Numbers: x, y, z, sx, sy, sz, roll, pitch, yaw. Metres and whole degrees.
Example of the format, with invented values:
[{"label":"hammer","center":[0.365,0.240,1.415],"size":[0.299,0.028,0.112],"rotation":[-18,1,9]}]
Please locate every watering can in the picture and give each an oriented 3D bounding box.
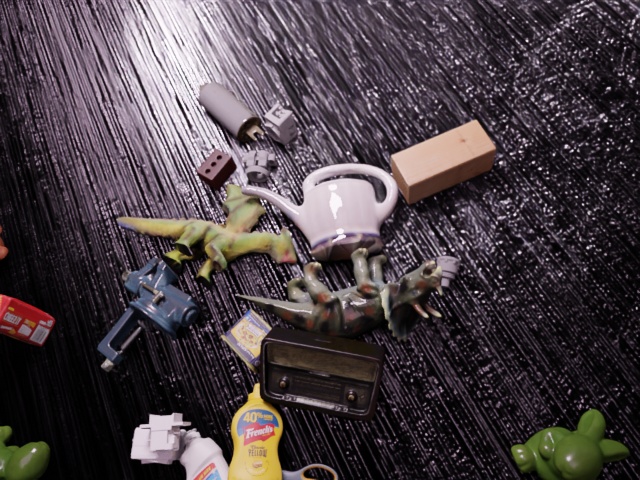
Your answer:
[{"label":"watering can","center":[0.003,-0.057,1.124],"size":[0.347,0.102,0.229],"rotation":[-9,65,4]}]

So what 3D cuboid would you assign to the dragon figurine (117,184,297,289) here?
[{"label":"dragon figurine","center":[-0.239,-0.035,1.173],"size":[0.413,0.119,0.247],"rotation":[28,56,17]}]
